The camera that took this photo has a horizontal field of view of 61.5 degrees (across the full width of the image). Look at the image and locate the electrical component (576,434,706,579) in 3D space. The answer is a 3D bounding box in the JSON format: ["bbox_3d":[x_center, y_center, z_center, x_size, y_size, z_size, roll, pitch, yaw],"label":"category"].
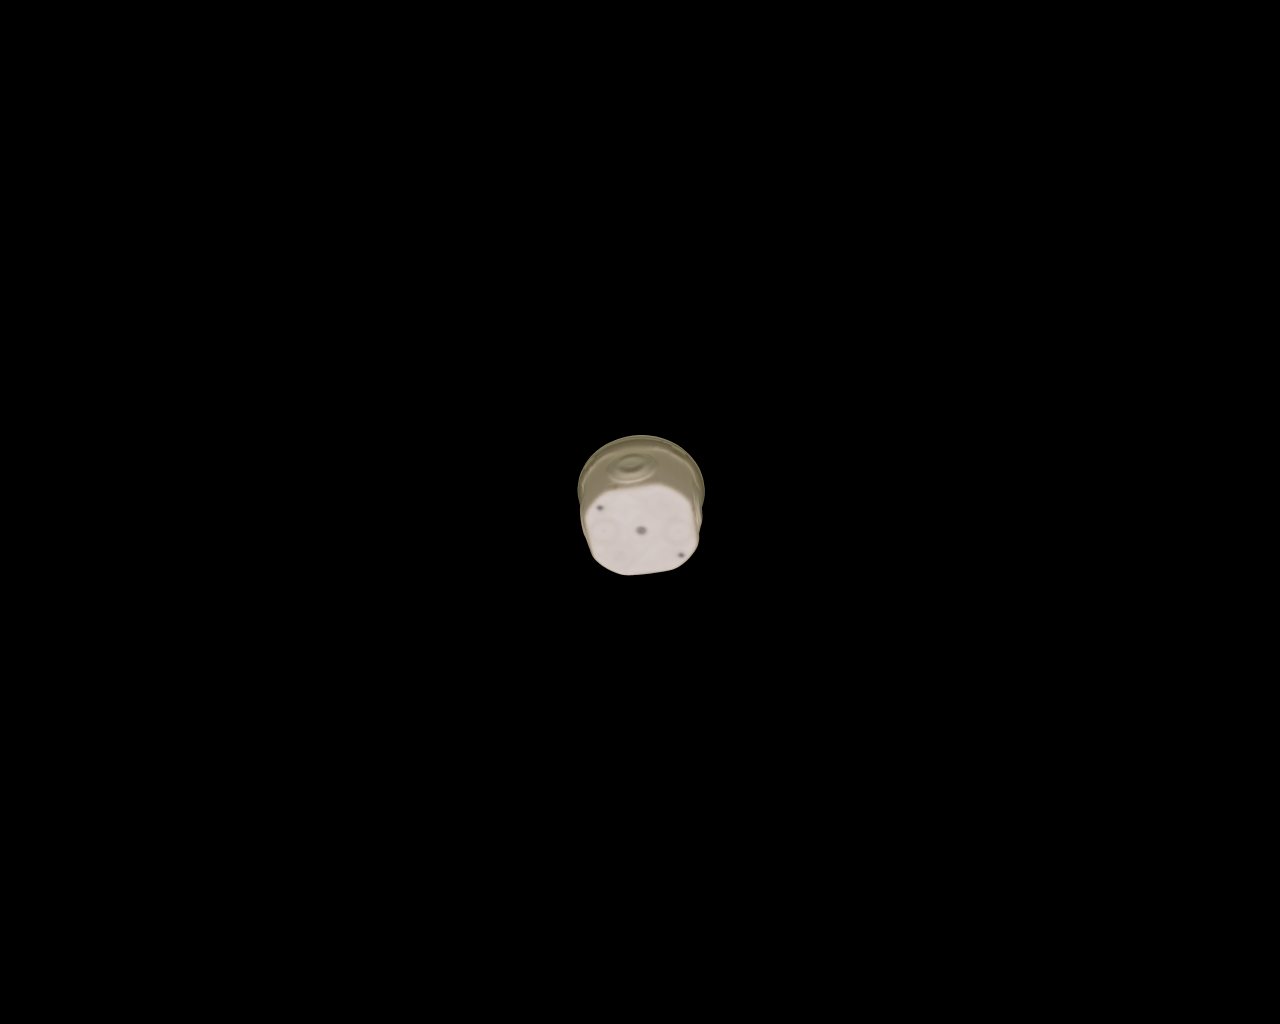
[{"bbox_3d":[0.001,-0.003,0.650,0.080,0.080,0.051,0,34,0],"label":"electrical component"}]
